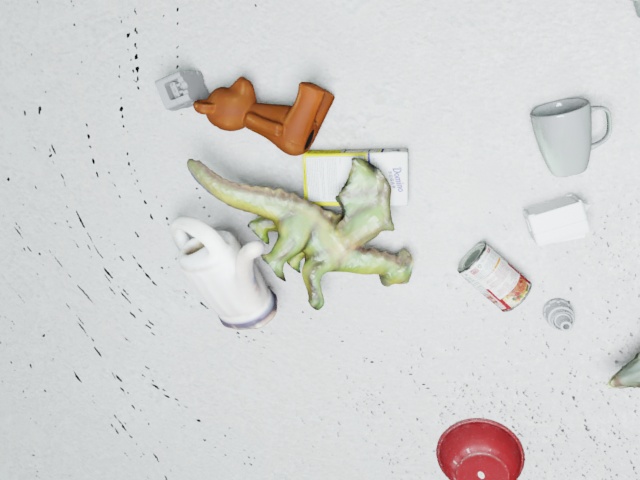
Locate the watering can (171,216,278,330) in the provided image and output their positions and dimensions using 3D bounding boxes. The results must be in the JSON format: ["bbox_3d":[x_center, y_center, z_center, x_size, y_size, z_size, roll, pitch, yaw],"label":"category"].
[{"bbox_3d":[-0.145,0.059,0.851,0.105,0.349,0.221,-42,118,-23],"label":"watering can"}]

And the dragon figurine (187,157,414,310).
[{"bbox_3d":[0.003,-0.042,0.842,0.241,0.124,0.406,-38,110,15],"label":"dragon figurine"}]
